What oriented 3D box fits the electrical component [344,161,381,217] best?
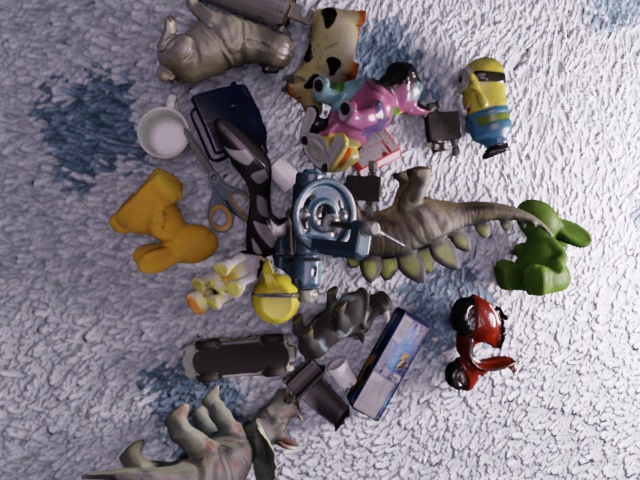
[{"bbox_3d":[0.069,-0.086,0.894,0.063,0.021,0.094,6,99,8],"label":"electrical component"}]

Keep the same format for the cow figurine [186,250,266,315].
[{"bbox_3d":[-0.166,0.071,0.933,0.068,0.167,0.098,56,43,-3],"label":"cow figurine"}]

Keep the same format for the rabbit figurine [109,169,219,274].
[{"bbox_3d":[-0.258,-0.015,0.919,0.173,0.122,0.162,40,81,-25],"label":"rabbit figurine"}]

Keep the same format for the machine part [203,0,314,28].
[{"bbox_3d":[-0.129,-0.427,0.932,0.243,0.079,0.079,23,89,-3],"label":"machine part"}]

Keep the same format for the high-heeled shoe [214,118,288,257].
[{"bbox_3d":[-0.134,-0.078,0.914,0.145,0.086,0.248,-37,117,10],"label":"high-heeled shoe"}]

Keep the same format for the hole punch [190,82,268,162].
[{"bbox_3d":[-0.159,-0.207,0.937,0.116,0.092,0.142,-24,91,-9],"label":"hole punch"}]

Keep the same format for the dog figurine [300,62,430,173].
[{"bbox_3d":[0.088,-0.215,0.938,0.219,0.109,0.191,-16,138,-37],"label":"dog figurine"}]

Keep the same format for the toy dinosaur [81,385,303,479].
[{"bbox_3d":[-0.173,0.352,0.847,0.192,0.405,0.131,45,113,13],"label":"toy dinosaur"}]

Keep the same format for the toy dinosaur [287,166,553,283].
[{"bbox_3d":[0.162,-0.028,0.955,0.472,0.105,0.198,-10,96,9],"label":"toy dinosaur"}]

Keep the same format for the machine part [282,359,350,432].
[{"bbox_3d":[0.002,0.284,0.989,0.084,0.039,0.139,-41,95,-16],"label":"machine part"}]

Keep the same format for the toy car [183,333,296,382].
[{"bbox_3d":[-0.143,0.210,0.965,0.202,0.056,0.073,-3,86,-8],"label":"toy car"}]

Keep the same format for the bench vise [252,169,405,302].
[{"bbox_3d":[0.007,-0.001,0.842,0.129,0.241,0.223,15,86,-34],"label":"bench vise"}]

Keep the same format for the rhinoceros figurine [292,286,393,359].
[{"bbox_3d":[0.043,0.146,0.962,0.190,0.073,0.112,-31,114,-10],"label":"rhinoceros figurine"}]

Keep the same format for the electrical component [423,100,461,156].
[{"bbox_3d":[0.226,-0.208,1.001,0.078,0.045,0.102,-2,92,-5],"label":"electrical component"}]

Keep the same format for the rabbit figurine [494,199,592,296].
[{"bbox_3d":[0.416,0.008,0.990,0.159,0.121,0.170,-6,94,-13],"label":"rabbit figurine"}]

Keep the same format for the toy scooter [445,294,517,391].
[{"bbox_3d":[0.310,0.194,1.007,0.135,0.075,0.183,6,94,-6],"label":"toy scooter"}]

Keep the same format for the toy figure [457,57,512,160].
[{"bbox_3d":[0.309,-0.245,0.994,0.089,0.082,0.180,-16,89,-17],"label":"toy figure"}]

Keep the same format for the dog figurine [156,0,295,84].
[{"bbox_3d":[-0.156,-0.304,0.895,0.191,0.121,0.172,27,89,8],"label":"dog figurine"}]

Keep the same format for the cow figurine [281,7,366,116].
[{"bbox_3d":[0.005,-0.316,0.953,0.127,0.085,0.194,11,87,-4],"label":"cow figurine"}]

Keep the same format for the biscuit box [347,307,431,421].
[{"bbox_3d":[0.126,0.225,0.991,0.059,0.063,0.202,30,87,-6],"label":"biscuit box"}]
